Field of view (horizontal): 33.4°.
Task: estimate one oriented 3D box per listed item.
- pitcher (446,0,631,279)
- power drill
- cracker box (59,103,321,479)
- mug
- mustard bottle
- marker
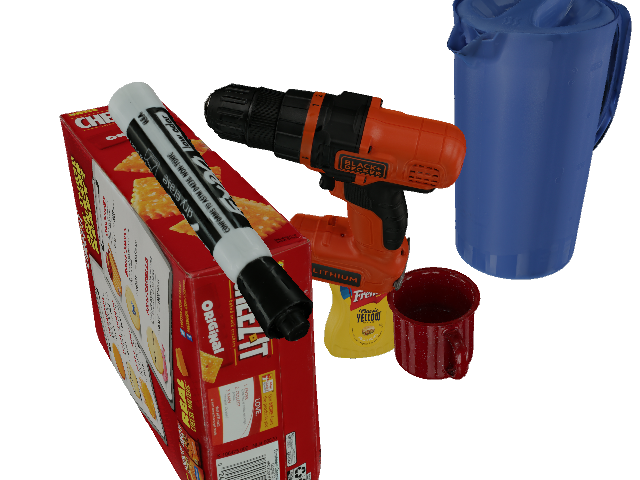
[{"bbox_3d":[0.185,-0.095,0.928,0.149,0.243,0.145,5,32,11],"label":"pitcher"},{"bbox_3d":[0.006,-0.037,0.797,0.184,0.057,0.188,14,-31,6],"label":"power drill"},{"bbox_3d":[-0.076,0.031,0.606,0.072,0.164,0.214,-15,32,-22],"label":"cracker box"},{"bbox_3d":[0.120,0.093,1.079,0.093,0.081,0.117,-17,38,-15],"label":"mug"},{"bbox_3d":[0.058,0.059,1.400,0.096,0.192,0.058,-4,24,-16],"label":"mustard bottle"},{"bbox_3d":[-0.039,-0.012,0.375,0.020,0.020,0.121,0,43,-49],"label":"marker"}]
